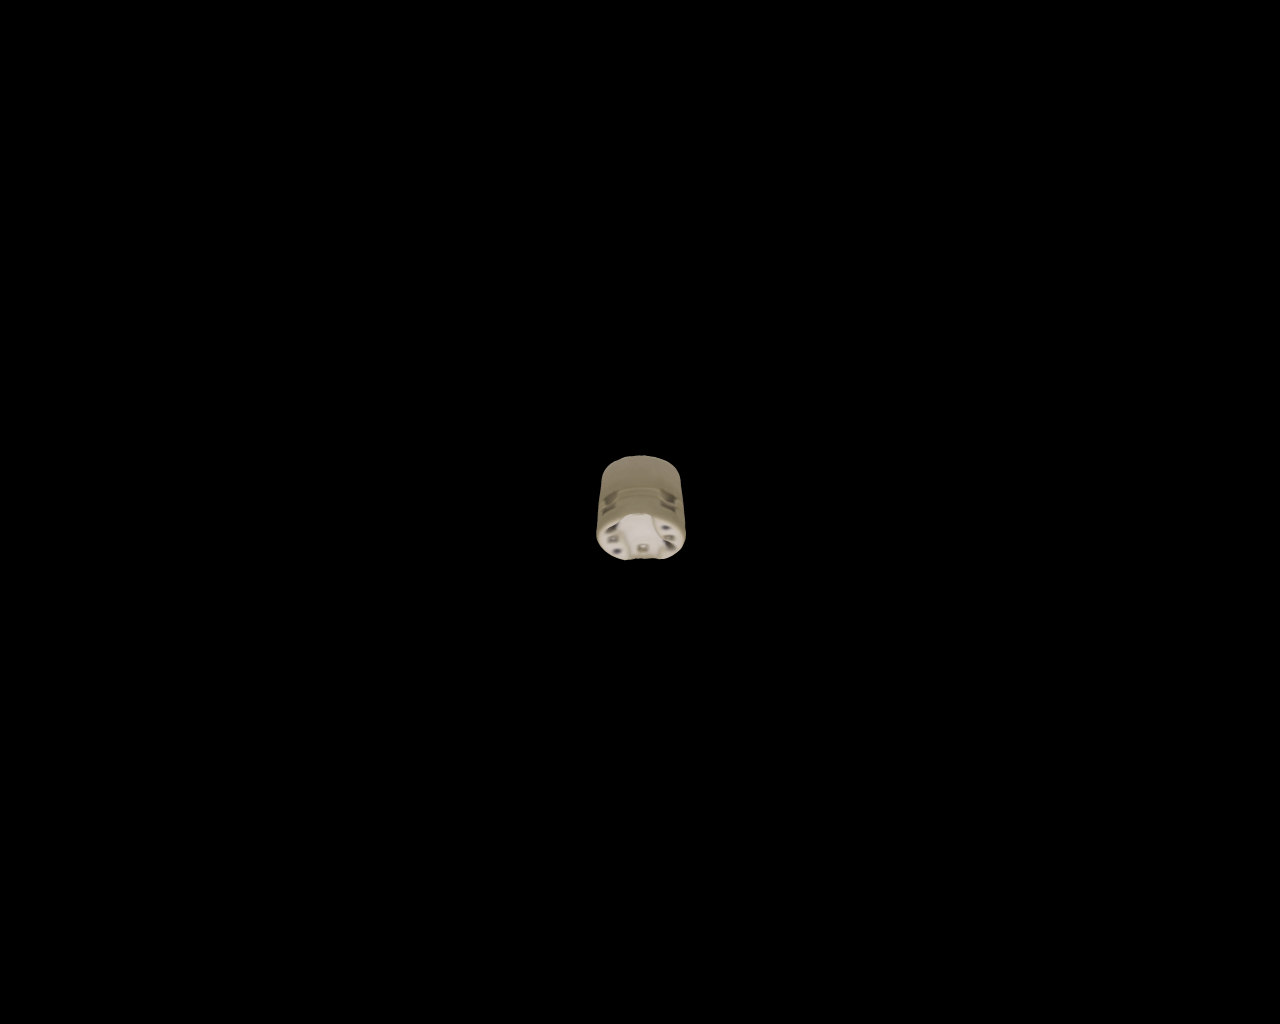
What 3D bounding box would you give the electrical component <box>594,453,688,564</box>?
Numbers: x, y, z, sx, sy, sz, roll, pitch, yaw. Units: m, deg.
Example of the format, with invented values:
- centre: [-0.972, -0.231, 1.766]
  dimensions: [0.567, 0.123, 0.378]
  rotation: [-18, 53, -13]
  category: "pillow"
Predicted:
- centre: [0.001, -0.003, 0.650]
  dimensions: [0.055, 0.047, 0.055]
  rotation: [0, -33, 0]
  category: "electrical component"
